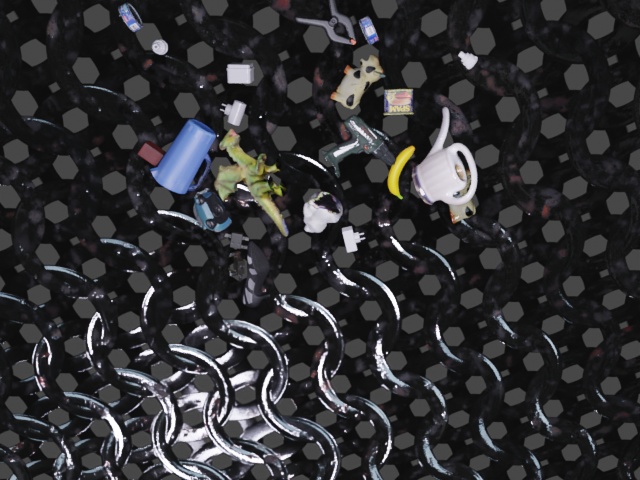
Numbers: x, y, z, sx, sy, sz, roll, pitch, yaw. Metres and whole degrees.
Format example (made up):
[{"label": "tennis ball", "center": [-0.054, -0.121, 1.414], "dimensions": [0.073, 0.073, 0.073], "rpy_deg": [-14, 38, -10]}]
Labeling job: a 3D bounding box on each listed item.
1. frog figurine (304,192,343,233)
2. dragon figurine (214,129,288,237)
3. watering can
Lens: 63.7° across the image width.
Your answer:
[{"label": "frog figurine", "center": [0.006, -0.094, 1.867], "dimensions": [0.137, 0.125, 0.156], "rpy_deg": [7, 145, -11]}, {"label": "dragon figurine", "center": [-0.257, -0.194, 1.837], "dimensions": [0.242, 0.124, 0.405], "rpy_deg": [-4, 106, 19]}, {"label": "watering can", "center": [0.417, -0.268, 1.780], "dimensions": [0.221, 0.104, 0.353], "rpy_deg": [-29, 64, 36]}]
